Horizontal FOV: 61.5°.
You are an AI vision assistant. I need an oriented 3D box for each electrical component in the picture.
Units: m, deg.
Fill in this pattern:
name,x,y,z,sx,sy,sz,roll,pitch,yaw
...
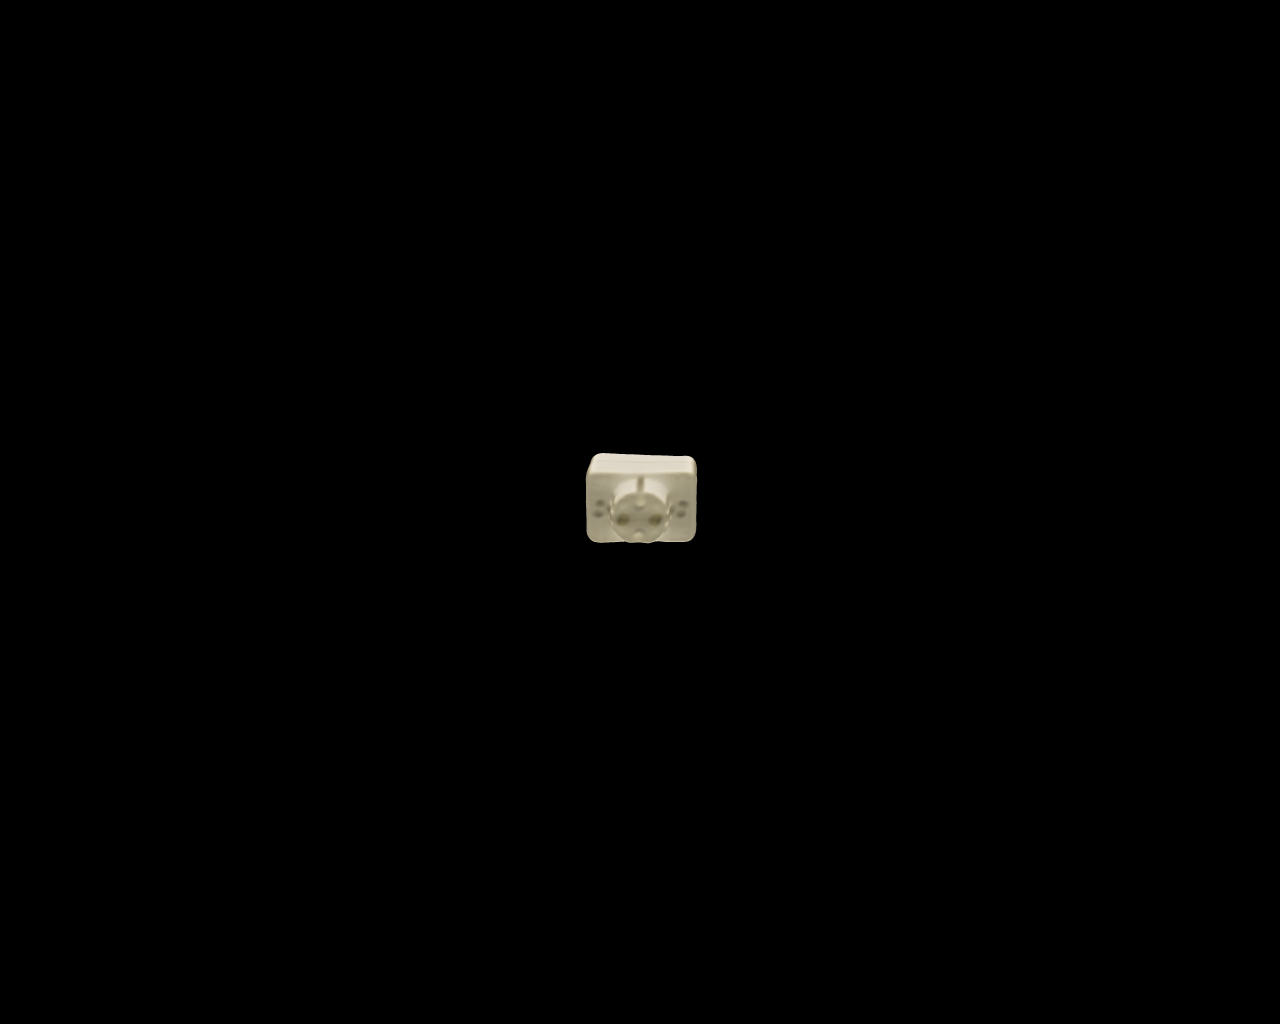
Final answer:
name,x,y,z,sx,sy,sz,roll,pitch,yaw
electrical component,0.001,-0.003,0.650,0.066,0.047,0.077,1,20,2
